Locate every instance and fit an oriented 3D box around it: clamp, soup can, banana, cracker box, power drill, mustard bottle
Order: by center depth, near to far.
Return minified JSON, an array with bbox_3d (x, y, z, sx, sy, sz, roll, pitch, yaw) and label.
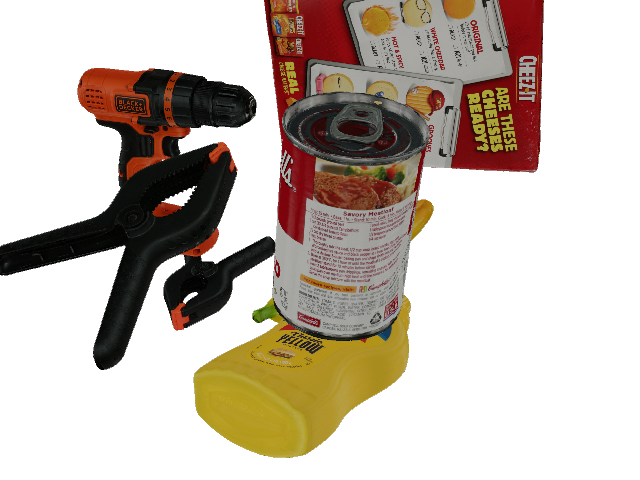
[{"bbox_3d":[0.013,-0.011,0.514,0.068,0.102,0.068,4,33,-3],"label":"soup can"},{"bbox_3d":[0.007,0.080,0.750,0.096,0.058,0.191,13,27,34],"label":"mustard bottle"},{"bbox_3d":[-0.155,-0.008,0.856,0.165,0.209,0.036,27,-28,31],"label":"clamp"},{"bbox_3d":[0.070,-0.144,0.860,0.214,0.164,0.072,3,35,13],"label":"cracker box"},{"bbox_3d":[0.024,0.026,1.016,0.198,0.037,0.069,-35,1,-2],"label":"banana"},{"bbox_3d":[-0.146,-0.079,1.063,0.185,0.188,0.057,10,31,20],"label":"power drill"},{"bbox_3d":[-0.123,0.040,1.246,0.120,0.039,0.171,-2,39,14],"label":"clamp"}]
